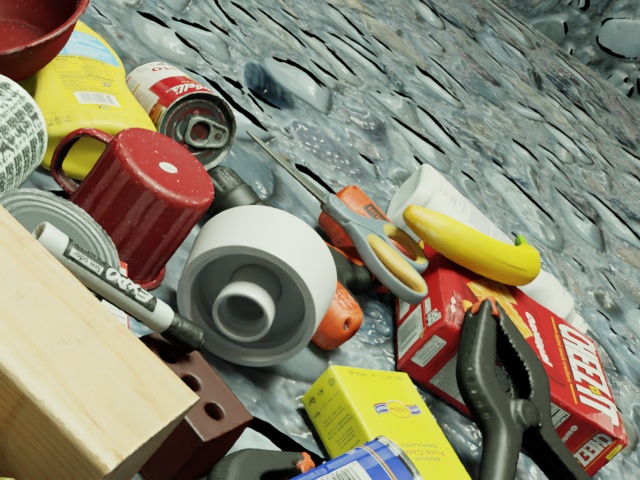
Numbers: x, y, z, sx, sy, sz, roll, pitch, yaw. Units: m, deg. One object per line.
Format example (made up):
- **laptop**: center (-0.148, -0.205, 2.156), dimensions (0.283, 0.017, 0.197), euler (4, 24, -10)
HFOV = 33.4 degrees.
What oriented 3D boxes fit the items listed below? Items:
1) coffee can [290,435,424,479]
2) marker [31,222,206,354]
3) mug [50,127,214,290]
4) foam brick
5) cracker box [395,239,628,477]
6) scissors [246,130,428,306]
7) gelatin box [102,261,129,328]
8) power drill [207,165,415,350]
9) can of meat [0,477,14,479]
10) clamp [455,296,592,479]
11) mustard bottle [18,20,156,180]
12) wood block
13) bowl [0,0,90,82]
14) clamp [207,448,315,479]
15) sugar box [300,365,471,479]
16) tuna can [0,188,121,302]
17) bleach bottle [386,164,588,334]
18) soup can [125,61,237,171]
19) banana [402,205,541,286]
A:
- **coffee can**: center (-0.012, 0.165, 0.485), dimensions (0.140, 0.103, 0.103), euler (-23, 55, -14)
- **marker**: center (-0.112, 0.030, 0.604), dimensions (0.121, 0.020, 0.020), euler (38, 22, -29)
- **mug**: center (-0.137, -0.033, 0.752), dimensions (0.117, 0.082, 0.093), euler (41, 24, 2)
- **foam brick**: center (-0.089, 0.100, 0.630), dimensions (0.078, 0.051, 0.052), euler (47, 25, 16)
- **cracker box**: center (0.169, 0.102, 0.975), dimensions (0.213, 0.072, 0.164), euler (34, 25, -15)
- **scissors**: center (0.024, -0.026, 0.913), dimensions (0.202, 0.016, 0.096), euler (48, 27, 9)
- **gelatin box**: center (-0.158, 0.038, 0.665), dimensions (0.073, 0.030, 0.089), euler (26, 30, -29)
- **power drill**: center (-0.006, 0.001, 0.917), dimensions (0.184, 0.057, 0.187), euler (50, 29, 12)
- **can of meat**: center (-0.197, 0.109, 0.457), dimensions (0.084, 0.057, 0.102), euler (41, 23, 9)
- **clamp**: center (0.162, 0.147, 0.841), dimensions (0.164, 0.036, 0.210), euler (13, 57, -37)
- **mustard bottle**: center (-0.200, -0.128, 0.852), dimensions (0.096, 0.058, 0.192), euler (1, 42, -33)
- **wood block**: center (-0.177, 0.052, 0.539), dimensions (0.206, 0.091, 0.090), euler (43, 26, 6)
- **bowl**: center (-0.250, -0.162, 0.796), dimensions (0.162, 0.055, 0.162), euler (2, 45, -2)
- **clamp**: center (-0.037, 0.174, 0.598), dimensions (0.120, 0.039, 0.171), euler (56, 28, 9)
- **sugar box**: center (0.063, 0.169, 0.739), dimensions (0.093, 0.048, 0.176), euler (12, 35, -47)
- **tuna can**: center (-0.162, 0.012, 0.622), dimensions (0.086, 0.034, 0.086), euler (31, 30, -21)
- **bleach bottle**: center (0.185, 0.028, 1.141), dimensions (0.250, 0.068, 0.102), euler (39, 25, -7)
- **soup can**: center (-0.120, -0.103, 0.883), dimensions (0.068, 0.068, 0.102), euler (21, 11, -36)
- **banana**: center (0.151, 0.011, 0.974), dimensions (0.197, 0.037, 0.070), euler (15, 19, -48)
